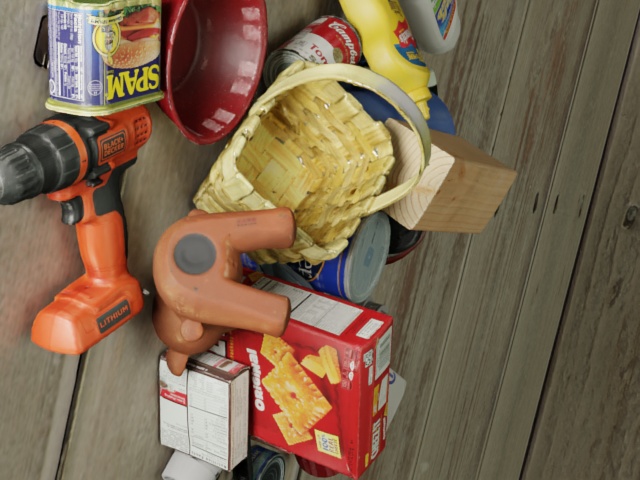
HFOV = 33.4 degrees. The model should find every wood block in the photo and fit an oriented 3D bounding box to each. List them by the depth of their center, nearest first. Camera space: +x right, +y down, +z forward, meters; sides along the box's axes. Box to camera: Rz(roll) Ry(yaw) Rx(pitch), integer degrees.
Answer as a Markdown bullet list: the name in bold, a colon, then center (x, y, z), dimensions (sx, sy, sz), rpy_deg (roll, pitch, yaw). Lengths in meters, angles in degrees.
- **wood block**: center (0.133, -0.067, 1.200), dimensions (0.090, 0.091, 0.205), rpy_deg (-60, 155, 15)

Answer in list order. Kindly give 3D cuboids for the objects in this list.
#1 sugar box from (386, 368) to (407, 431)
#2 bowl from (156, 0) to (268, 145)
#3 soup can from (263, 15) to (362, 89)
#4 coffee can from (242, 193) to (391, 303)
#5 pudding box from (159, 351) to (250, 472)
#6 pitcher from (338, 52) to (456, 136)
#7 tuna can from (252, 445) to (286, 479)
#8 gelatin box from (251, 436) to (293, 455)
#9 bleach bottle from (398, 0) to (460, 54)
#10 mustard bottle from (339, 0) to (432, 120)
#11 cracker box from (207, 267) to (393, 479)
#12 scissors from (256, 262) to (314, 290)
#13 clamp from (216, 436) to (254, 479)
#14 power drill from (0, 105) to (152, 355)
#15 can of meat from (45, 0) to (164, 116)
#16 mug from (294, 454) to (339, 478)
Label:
- **sugar box**: center (0.026, 0.172, 1.347), dimensions (0.176, 0.048, 0.093), rpy_deg (38, 62, -22)
- **bowl**: center (-0.109, -0.168, 0.938), dimensions (0.161, 0.055, 0.162), rpy_deg (-45, 144, -49)
- **soup can**: center (-0.008, -0.190, 1.134), dimensions (0.102, 0.069, 0.068), rpy_deg (-46, 144, -47)
- **coffee can**: center (-0.008, 0.001, 1.162), dimensions (0.102, 0.140, 0.103), rpy_deg (-45, 143, -49)
- **pudding box**: center (-0.118, 0.170, 1.085), dimensions (0.039, 0.090, 0.113), rpy_deg (-38, 137, -52)
- **pitcher**: center (0.053, -0.129, 1.253), dimensions (0.145, 0.149, 0.242), rpy_deg (-53, 161, 23)
- **tuna can**: center (-0.077, 0.302, 1.332), dimensions (0.086, 0.034, 0.086), rpy_deg (-45, 143, -49)
- **gelatin box**: center (-0.047, 0.229, 1.303), dimensions (0.089, 0.073, 0.030), rpy_deg (-4, 109, -66)
- **bleach bottle**: center (0.146, -0.320, 1.409), dimensions (0.102, 0.068, 0.250), rpy_deg (-71, 159, -8)
- **mustard bottle**: center (0.076, -0.219, 1.193), dimensions (0.191, 0.058, 0.096), rpy_deg (67, 23, 4)
- **cracker box**: center (-0.037, 0.129, 1.085), dimensions (0.072, 0.214, 0.164), rpy_deg (-39, 138, -49)
- **scissors**: center (-0.043, 0.012, 1.112), dimensions (0.016, 0.096, 0.202), rpy_deg (-22, 116, -57)
- **clamp**: center (-0.096, 0.218, 1.231), dimensions (0.120, 0.039, 0.171), rpy_deg (29, 77, -70)
- **power drill**: center (-0.195, -0.008, 0.842), dimensions (0.184, 0.057, 0.188), rpy_deg (-37, 137, -55)
- **can of meat**: center (-0.165, -0.148, 0.824), dimensions (0.101, 0.058, 0.084), rpy_deg (-31, 129, -58)
- **mug**: center (0.014, 0.264, 1.416), dimensions (0.081, 0.117, 0.093), rpy_deg (80, 12, -54)
